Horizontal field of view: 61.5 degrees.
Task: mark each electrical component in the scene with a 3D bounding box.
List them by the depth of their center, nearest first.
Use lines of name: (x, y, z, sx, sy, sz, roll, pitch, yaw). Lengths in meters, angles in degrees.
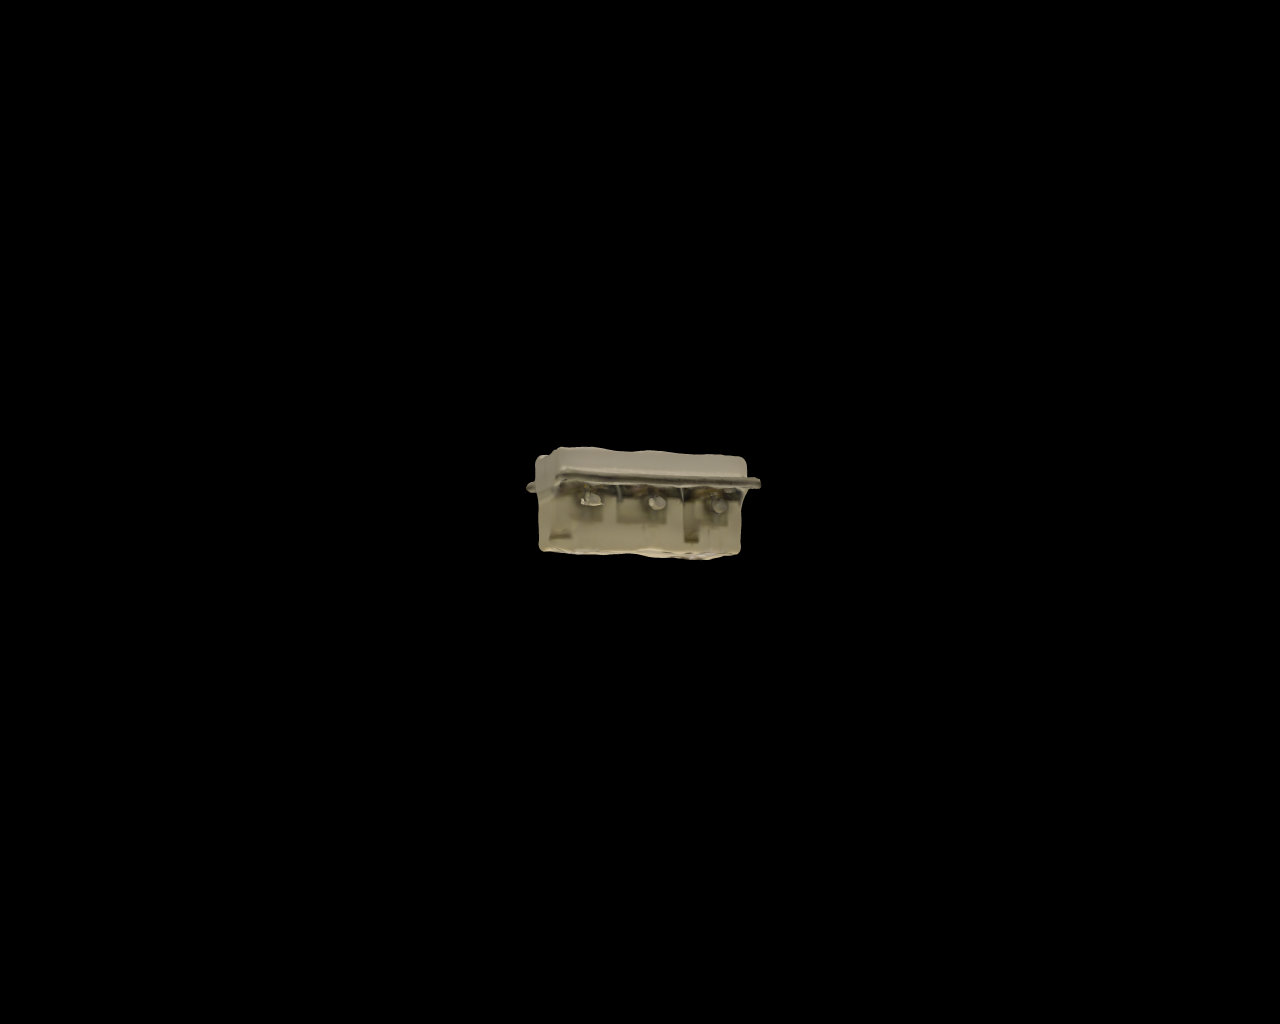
electrical component: (0.001, -0.003, 0.650, 0.121, 0.063, 0.078, 3, -7, -22)
